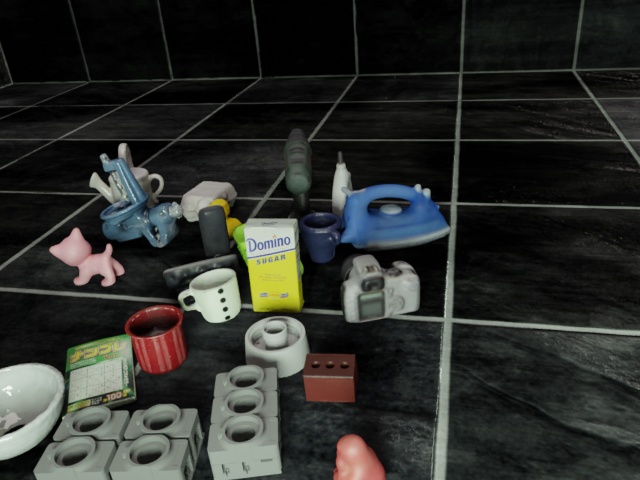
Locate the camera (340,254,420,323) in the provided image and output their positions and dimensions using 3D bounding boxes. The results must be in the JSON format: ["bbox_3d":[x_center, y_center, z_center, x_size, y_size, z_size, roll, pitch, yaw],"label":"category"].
[{"bbox_3d":[0.099,0.070,1.060,0.143,0.101,0.136,-9,28,-9],"label":"camera"}]

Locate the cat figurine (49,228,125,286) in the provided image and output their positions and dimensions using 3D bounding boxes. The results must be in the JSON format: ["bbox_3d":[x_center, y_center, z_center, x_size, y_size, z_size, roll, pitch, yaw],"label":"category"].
[{"bbox_3d":[-0.489,0.032,1.200,0.127,0.118,0.067,-1,28,7],"label":"cat figurine"}]

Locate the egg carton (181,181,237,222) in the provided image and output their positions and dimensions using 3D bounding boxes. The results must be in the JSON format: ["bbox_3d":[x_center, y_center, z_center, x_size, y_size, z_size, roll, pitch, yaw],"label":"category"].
[{"bbox_3d":[-0.285,-0.100,1.473,0.107,0.069,0.150,7,30,20],"label":"egg carton"}]

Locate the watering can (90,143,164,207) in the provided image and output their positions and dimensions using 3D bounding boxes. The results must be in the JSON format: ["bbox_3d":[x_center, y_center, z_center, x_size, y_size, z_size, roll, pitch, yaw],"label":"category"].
[{"bbox_3d":[-0.494,-0.150,1.465,0.173,0.194,0.100,-19,31,-25],"label":"watering can"}]

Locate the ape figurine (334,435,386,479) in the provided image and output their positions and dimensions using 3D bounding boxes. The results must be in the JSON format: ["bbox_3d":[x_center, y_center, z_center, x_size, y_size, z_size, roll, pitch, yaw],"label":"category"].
[{"bbox_3d":[0.042,0.272,0.693,0.076,0.092,0.078,12,32,29],"label":"ape figurine"}]

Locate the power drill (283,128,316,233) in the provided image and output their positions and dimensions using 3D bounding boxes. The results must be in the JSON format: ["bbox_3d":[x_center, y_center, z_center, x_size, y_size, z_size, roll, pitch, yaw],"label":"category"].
[{"bbox_3d":[-0.048,-0.135,1.354,0.075,0.209,0.229,-5,28,-1],"label":"power drill"}]

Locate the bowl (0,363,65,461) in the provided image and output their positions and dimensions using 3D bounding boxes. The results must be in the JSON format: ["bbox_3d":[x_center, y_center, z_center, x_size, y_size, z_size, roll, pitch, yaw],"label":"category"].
[{"bbox_3d":[-0.441,0.256,0.815,0.167,0.075,0.167,-3,28,2],"label":"bowl"}]

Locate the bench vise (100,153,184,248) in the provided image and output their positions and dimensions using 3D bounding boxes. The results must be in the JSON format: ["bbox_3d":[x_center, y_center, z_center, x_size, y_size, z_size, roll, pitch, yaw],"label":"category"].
[{"bbox_3d":[-0.419,-0.098,1.328,0.207,0.220,0.121,-5,28,-1],"label":"bench vise"}]

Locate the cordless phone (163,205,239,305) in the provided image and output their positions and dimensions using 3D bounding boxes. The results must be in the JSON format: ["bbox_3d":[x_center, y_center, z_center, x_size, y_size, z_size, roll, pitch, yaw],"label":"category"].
[{"bbox_3d":[-0.236,0.022,1.109,0.148,0.185,0.094,-15,29,-18],"label":"cordless phone"}]

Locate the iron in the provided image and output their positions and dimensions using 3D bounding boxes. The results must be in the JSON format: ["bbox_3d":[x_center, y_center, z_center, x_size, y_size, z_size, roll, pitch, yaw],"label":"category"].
[{"bbox_3d":[0.163,-0.065,1.262,0.258,0.141,0.118,-7,28,-5],"label":"iron"}]

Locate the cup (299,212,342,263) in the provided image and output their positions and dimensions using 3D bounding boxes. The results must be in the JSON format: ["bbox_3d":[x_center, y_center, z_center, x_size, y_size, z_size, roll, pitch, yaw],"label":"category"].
[{"bbox_3d":[0.011,0.004,1.203,0.092,0.095,0.117,-20,31,-27],"label":"cup"}]

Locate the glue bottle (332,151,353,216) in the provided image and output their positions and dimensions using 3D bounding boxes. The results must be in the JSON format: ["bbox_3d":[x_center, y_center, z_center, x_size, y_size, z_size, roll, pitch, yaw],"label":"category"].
[{"bbox_3d":[0.054,-0.129,1.366,0.037,0.173,0.078,7,30,20],"label":"glue bottle"}]

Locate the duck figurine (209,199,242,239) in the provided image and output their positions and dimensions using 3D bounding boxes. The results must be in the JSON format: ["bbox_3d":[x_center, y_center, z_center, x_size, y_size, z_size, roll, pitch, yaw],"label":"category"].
[{"bbox_3d":[-0.230,-0.054,1.361,0.104,0.086,0.078,16,34,34],"label":"duck figurine"}]
